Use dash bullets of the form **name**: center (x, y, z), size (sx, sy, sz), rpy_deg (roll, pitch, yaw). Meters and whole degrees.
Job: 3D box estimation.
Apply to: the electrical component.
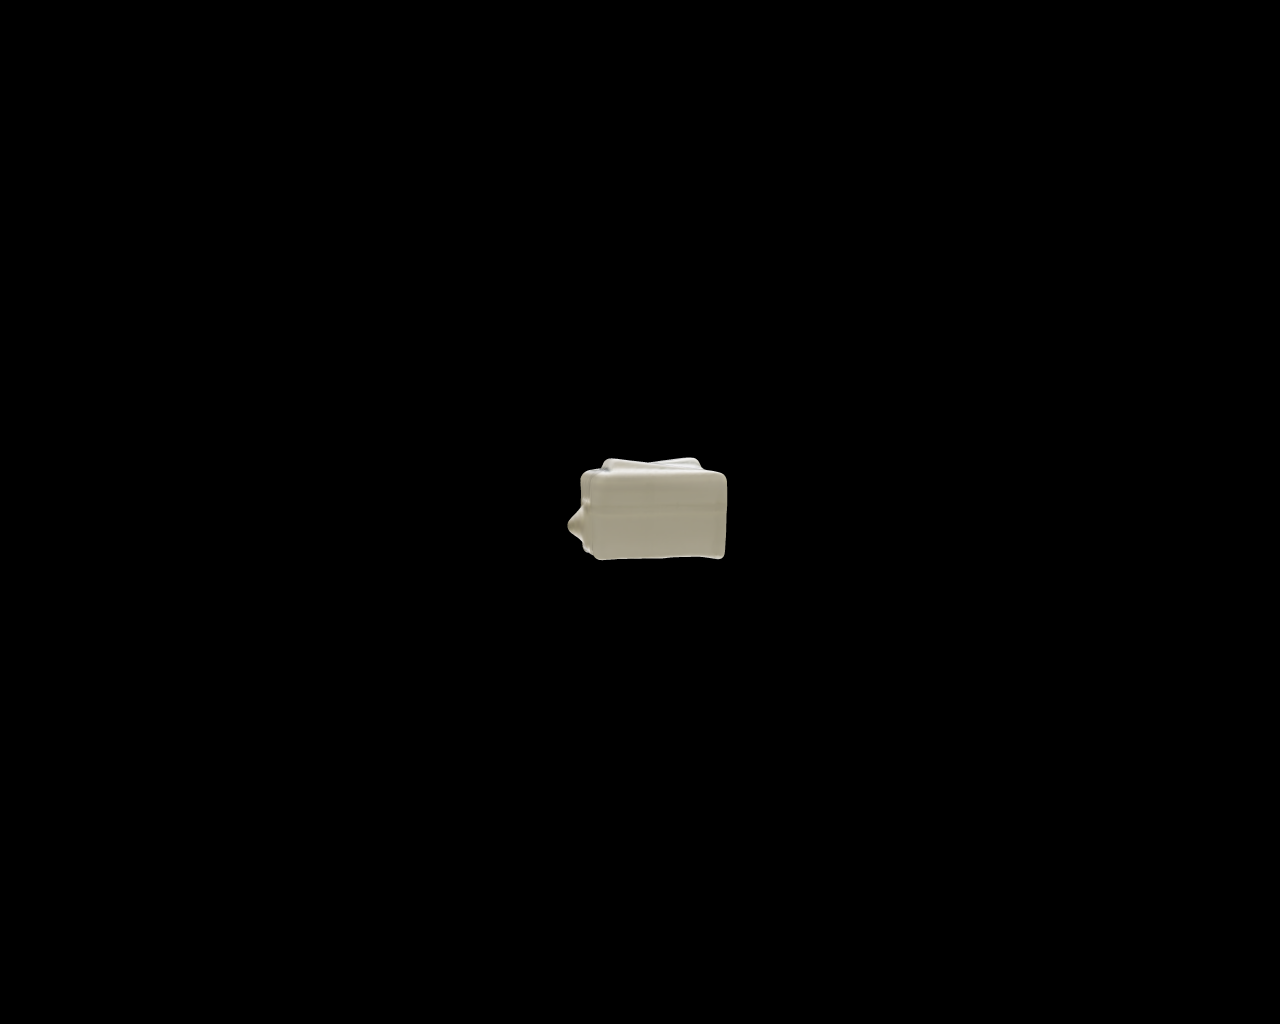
- **electrical component**: center (0.001, -0.003, 0.650), size (0.096, 0.061, 0.062), rpy_deg (-1, 4, -11)
